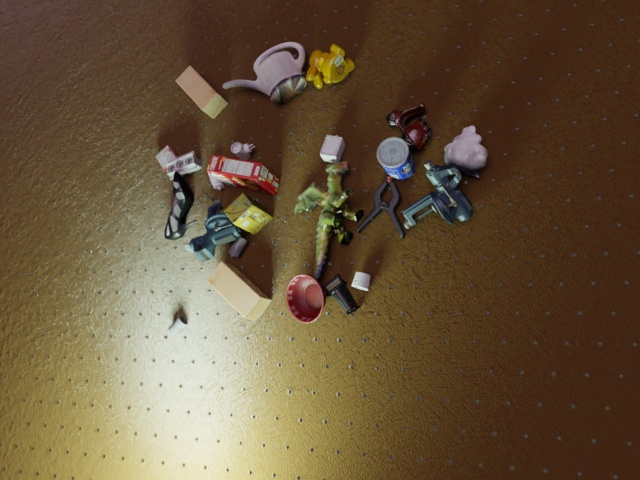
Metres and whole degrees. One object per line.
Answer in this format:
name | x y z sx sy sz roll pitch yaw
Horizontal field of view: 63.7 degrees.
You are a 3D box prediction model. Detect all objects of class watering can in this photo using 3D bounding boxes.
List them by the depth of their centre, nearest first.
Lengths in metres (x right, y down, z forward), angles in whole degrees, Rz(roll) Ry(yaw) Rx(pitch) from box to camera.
watering can | -0.194 -0.615 1.969 0.346 0.103 0.228 -31 68 8

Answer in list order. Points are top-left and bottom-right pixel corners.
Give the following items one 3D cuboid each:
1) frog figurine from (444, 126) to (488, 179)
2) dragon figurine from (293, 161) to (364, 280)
frog figurine | 0.467 -0.288 1.631 0.138 0.122 0.159 19 94 43
dragon figurine | 0.005 -0.089 1.768 0.245 0.121 0.411 28 88 42
